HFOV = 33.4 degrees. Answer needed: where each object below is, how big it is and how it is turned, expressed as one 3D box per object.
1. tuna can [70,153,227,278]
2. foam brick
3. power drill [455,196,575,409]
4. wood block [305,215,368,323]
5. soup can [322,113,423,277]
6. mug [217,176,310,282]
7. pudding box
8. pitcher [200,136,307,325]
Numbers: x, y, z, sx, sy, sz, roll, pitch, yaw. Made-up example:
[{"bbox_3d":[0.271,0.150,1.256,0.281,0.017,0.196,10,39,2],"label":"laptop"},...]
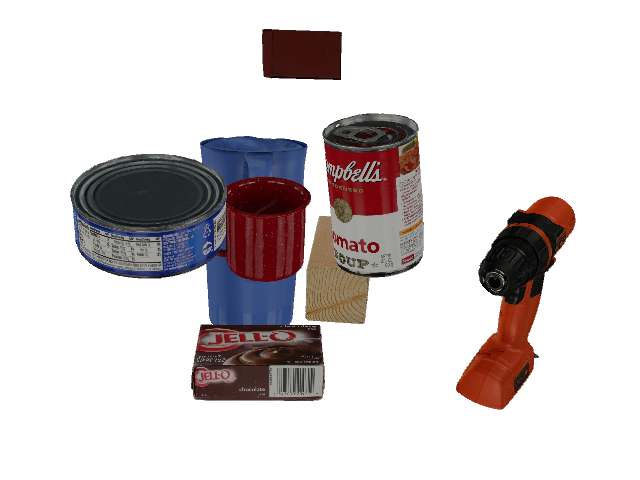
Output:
[{"bbox_3d":[-0.095,-0.014,0.597,0.086,0.034,0.086,2,31,-1],"label":"tuna can"},{"bbox_3d":[-0.020,-0.198,1.138,0.078,0.051,0.053,0,12,-13],"label":"foam brick"},{"bbox_3d":[0.181,0.064,1.013,0.057,0.188,0.184,23,30,22],"label":"power drill"},{"bbox_3d":[0.032,0.041,1.650,0.091,0.090,0.206,3,23,4],"label":"wood block"},{"bbox_3d":[0.039,-0.033,0.773,0.068,0.102,0.068,-4,26,2],"label":"soup can"},{"bbox_3d":[-0.069,-0.009,1.103,0.117,0.081,0.093,-4,29,-10],"label":"mug"},{"bbox_3d":[-0.054,0.105,0.937,0.113,0.039,0.090,2,19,-3],"label":"pudding box"},{"bbox_3d":[-0.085,-0.007,1.341,0.145,0.243,0.148,11,16,36],"label":"pitcher"}]
